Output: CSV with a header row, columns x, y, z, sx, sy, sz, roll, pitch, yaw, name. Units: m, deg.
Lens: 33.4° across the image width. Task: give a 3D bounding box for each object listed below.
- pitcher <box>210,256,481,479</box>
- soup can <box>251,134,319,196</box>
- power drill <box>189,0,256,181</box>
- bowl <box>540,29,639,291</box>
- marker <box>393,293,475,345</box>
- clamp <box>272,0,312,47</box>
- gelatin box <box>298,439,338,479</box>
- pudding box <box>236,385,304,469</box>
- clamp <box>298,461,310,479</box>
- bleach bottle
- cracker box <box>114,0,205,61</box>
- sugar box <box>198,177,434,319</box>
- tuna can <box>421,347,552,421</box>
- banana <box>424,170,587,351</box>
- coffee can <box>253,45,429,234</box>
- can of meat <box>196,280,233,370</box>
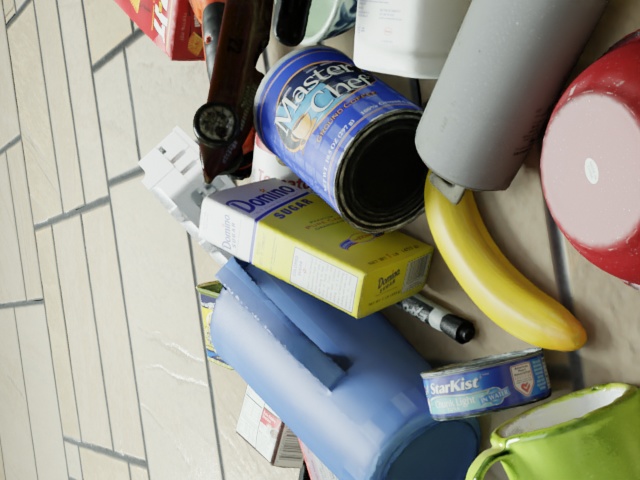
x,y,z,sx,sy,sz,roll,pitch,yaw,name
0.013,0.109,0.869,0.243,0.149,0.145,42,132,46,pitcher
-0.026,-0.087,0.964,0.069,0.068,0.102,43,132,50,soup can
-0.091,-0.162,1.048,0.184,0.057,0.187,103,158,-77,power drill
0.178,-0.042,0.615,0.162,0.055,0.162,23,116,58,bowl
0.083,0.055,0.851,0.121,0.020,0.020,29,122,56,marker
-0.002,-0.257,0.780,0.165,0.036,0.210,-48,44,41,clamp
0.011,0.197,0.968,0.073,0.030,0.089,39,-152,-64,gelatin box
-0.039,0.157,1.056,0.090,0.039,0.113,26,102,60,pudding box
-0.014,0.281,1.069,0.172,0.039,0.120,-50,42,50,clamp
0.073,-0.244,0.752,0.103,0.068,0.251,25,116,57,bleach bottle
-0.169,-0.312,1.169,0.214,0.072,0.164,48,137,46,cracker box
-0.006,0.001,0.868,0.176,0.093,0.048,27,119,32,sugar box
0.115,0.099,0.734,0.086,0.086,0.034,-22,79,61,tuna can
0.119,0.009,0.755,0.198,0.037,0.070,64,148,30,banana
0.022,-0.082,0.841,0.140,0.102,0.103,45,134,48,coffee can
-0.087,0.089,1.135,0.102,0.057,0.084,8,106,61,can of meat
